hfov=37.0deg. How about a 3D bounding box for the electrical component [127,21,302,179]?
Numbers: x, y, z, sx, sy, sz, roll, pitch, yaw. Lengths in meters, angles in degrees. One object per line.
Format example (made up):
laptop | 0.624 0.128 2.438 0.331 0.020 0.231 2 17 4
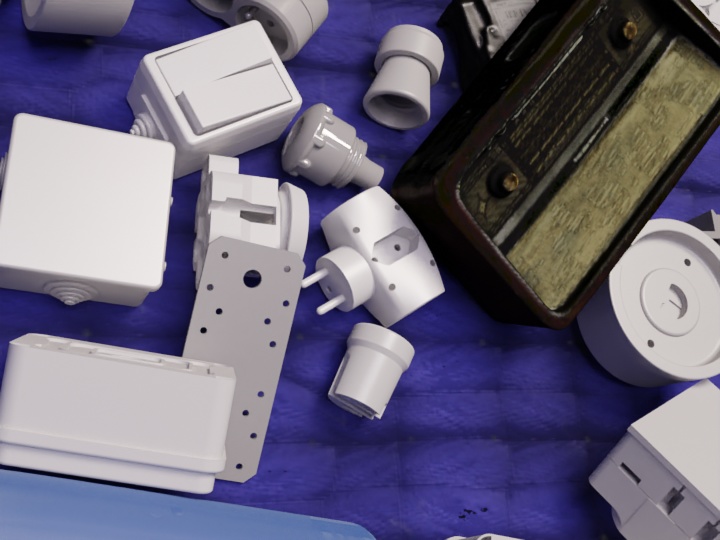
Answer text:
electrical component | -0.092 -0.101 0.641 0.096 0.061 0.061 -26 83 -28

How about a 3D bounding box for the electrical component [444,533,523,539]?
electrical component | 0.081 0.211 0.607 0.078 0.057 0.113 15 67 -18

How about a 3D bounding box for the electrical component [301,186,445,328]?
electrical component | 0.000 0.000 0.655 0.079 0.043 0.077 -30 85 -28

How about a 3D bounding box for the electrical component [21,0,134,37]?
electrical component | -0.154 -0.187 0.622 0.060 0.108 0.108 5 70 -28

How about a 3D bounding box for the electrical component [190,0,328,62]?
electrical component | -0.077 -0.203 0.688 0.138 0.052 0.073 38 62 -6

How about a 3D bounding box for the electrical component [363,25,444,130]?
electrical component | 0.030 -0.127 0.711 0.045 0.045 0.055 22 64 -15

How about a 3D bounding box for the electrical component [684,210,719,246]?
electrical component | 0.261 -0.007 0.768 0.081 0.042 0.063 -1 76 -22

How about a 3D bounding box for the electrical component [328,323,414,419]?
electrical component | 0.006 0.061 0.639 0.040 0.040 0.046 30 69 -11

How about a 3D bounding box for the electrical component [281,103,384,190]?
electrical component | -0.015 -0.071 0.674 0.062 0.048 0.048 29 63 -19

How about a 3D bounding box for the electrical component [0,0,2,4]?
electrical component | -0.233 -0.177 0.621 0.065 0.044 0.044 18 66 -21

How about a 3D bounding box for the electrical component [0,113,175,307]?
electrical component | -0.154 -0.030 0.597 0.100 0.048 0.099 9 69 -20

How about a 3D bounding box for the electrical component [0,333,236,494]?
electrical component | -0.123 0.071 0.546 0.113 0.078 0.057 10 89 -8

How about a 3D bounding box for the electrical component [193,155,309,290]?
electrical component | -0.064 -0.025 0.629 0.057 0.058 0.078 6 70 -18

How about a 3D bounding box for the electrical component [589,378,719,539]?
electrical component | 0.239 0.163 0.643 0.105 0.060 0.186 -16 54 -47

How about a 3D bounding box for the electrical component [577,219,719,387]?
electrical component | 0.196 0.026 0.718 0.108 0.060 0.108 7 69 -20

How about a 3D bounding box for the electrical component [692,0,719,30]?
electrical component | 0.231 -0.208 0.813 0.089 0.062 0.150 20 66 -15
